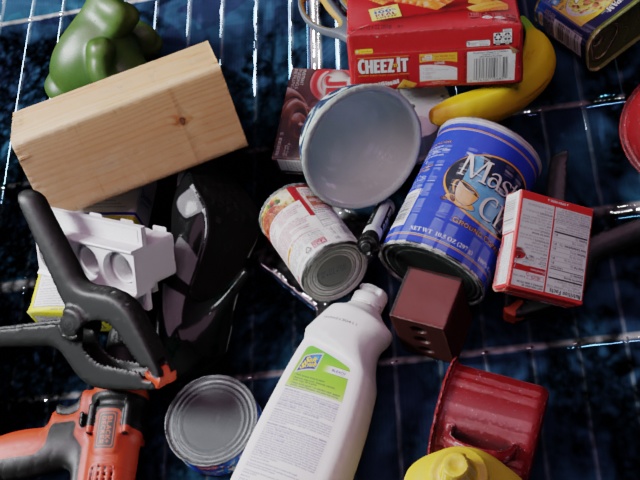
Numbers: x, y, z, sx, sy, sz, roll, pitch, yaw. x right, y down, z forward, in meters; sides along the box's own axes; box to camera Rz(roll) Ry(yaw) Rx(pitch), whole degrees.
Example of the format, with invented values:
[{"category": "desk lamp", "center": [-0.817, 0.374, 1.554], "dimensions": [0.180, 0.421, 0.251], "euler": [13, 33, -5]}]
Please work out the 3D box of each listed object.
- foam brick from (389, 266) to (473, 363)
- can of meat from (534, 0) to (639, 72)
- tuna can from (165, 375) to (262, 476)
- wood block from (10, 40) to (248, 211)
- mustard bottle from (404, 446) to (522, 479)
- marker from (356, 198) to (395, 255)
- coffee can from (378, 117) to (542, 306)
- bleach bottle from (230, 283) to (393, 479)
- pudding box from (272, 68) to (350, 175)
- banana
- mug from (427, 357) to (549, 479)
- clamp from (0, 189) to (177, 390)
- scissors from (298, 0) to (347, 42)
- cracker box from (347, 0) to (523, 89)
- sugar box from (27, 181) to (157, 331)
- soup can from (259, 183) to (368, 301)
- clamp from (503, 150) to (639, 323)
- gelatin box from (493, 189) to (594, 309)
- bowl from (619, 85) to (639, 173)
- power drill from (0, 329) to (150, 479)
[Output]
[{"category": "foam brick", "center": [0.099, 0.067, 0.938], "dimensions": [0.053, 0.078, 0.051], "euler": [13, 66, 23]}, {"category": "can of meat", "center": [0.280, -0.232, 1.078], "dimensions": [0.102, 0.057, 0.084], "euler": [-37, 56, -9]}, {"category": "tuna can", "center": [-0.093, 0.166, 0.955], "dimensions": [0.086, 0.033, 0.086], "euler": [-7, 59, 11]}, {"category": "wood block", "center": [-0.186, -0.108, 1.044], "dimensions": [0.206, 0.091, 0.090], "euler": [-21, 29, -3]}, {"category": "mustard bottle", "center": [0.110, 0.198, 0.790], "dimensions": [0.096, 0.191, 0.058], "euler": [8, 63, 19]}, {"category": "marker", "center": [0.052, -0.013, 0.986], "dimensions": [0.020, 0.020, 0.121], "euler": [-2, 19, 13]}, {"category": "coffee can", "center": [0.128, -0.026, 0.969], "dimensions": [0.103, 0.103, 0.140], "euler": [18, 67, 23]}, {"category": "bleach bottle", "center": [0.005, 0.151, 0.922], "dimensions": [0.103, 0.068, 0.250], "euler": [15, 63, 25]}, {"category": "pudding box", "center": [0.007, -0.120, 1.089], "dimensions": [0.090, 0.039, 0.113], "euler": [4, 68, 16]}, {"category": "banana", "center": [0.182, -0.154, 1.047], "dimensions": [0.070, 0.037, 0.197], "euler": [24, 49, 25]}, {"category": "mug", "center": [0.135, 0.152, 0.862], "dimensions": [0.081, 0.117, 0.093], "euler": [13, 102, 15]}, {"category": "clamp", "center": [-0.220, 0.077, 0.953], "dimensions": [0.210, 0.036, 0.165], "euler": [38, 114, 15]}, {"category": "scissors", "center": [0.059, -0.220, 1.152], "dimensions": [0.096, 0.016, 0.202], "euler": [-39, 64, -16]}, {"category": "cracker box", "center": [0.110, -0.234, 1.065], "dimensions": [0.164, 0.072, 0.213], "euler": [-3, 40, 5]}, {"category": "sugar box", "center": [-0.226, 0.006, 1.078], "dimensions": [0.093, 0.048, 0.176], "euler": [0, 57, 14]}, {"category": "soup can", "center": [-0.007, 0.001, 0.996], "dimensions": [0.068, 0.068, 0.102], "euler": [-32, 44, -5]}, {"category": "clamp", "center": [0.230, 0.010, 0.961], "dimensions": [0.120, 0.039, 0.171], "euler": [26, 77, 25]}, {"category": "gelatin box", "center": [0.192, 0.009, 0.918], "dimensions": [0.073, 0.030, 0.089], "euler": [14, 78, -16]}, {"category": "bowl", "center": [0.362, -0.119, 0.991], "dimensions": [0.162, 0.055, 0.162], "euler": [-7, 59, 11]}, {"category": "power drill", "center": [-0.249, 0.160, 0.985], "dimensions": [0.188, 0.057, 0.184], "euler": [-5, 59, 12]}]
